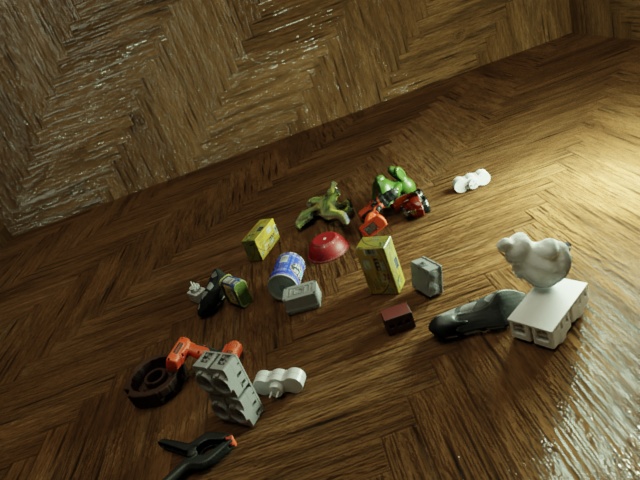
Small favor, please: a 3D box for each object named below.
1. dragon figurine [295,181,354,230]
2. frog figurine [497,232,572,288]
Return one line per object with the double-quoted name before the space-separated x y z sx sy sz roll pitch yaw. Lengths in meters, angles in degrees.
"dragon figurine" 0.006 -0.106 2.112 0.241 0.121 0.418 -33 21 14
"frog figurine" 0.510 0.042 1.231 0.159 0.125 0.135 19 -32 -20
